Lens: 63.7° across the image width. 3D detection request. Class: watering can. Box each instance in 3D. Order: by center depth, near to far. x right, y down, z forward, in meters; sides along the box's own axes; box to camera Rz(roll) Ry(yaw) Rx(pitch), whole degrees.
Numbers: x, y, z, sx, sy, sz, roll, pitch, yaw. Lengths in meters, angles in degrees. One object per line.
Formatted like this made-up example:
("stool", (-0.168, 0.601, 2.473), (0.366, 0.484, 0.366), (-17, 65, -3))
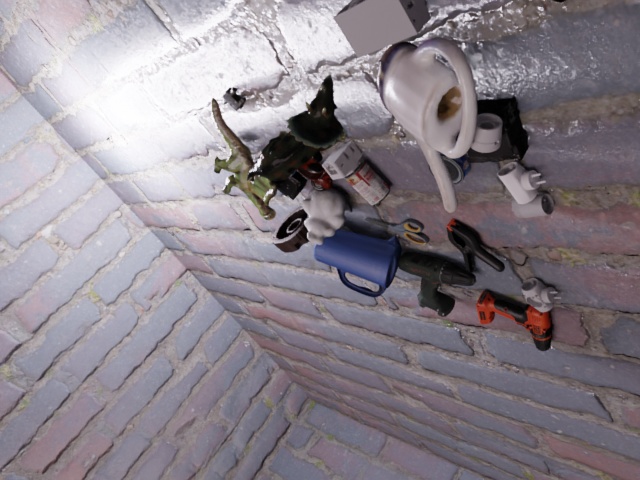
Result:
("watering can", (0.198, -0.220, 0.950), (0.228, 0.104, 0.339), (53, 161, 38))

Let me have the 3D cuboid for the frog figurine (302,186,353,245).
("frog figurine", (0.004, -0.074, 1.466), (0.138, 0.162, 0.120), (33, 151, 11))

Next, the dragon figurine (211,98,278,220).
("dragon figurine", (-0.206, -0.211, 1.530), (0.245, 0.124, 0.400), (30, 149, 32))
